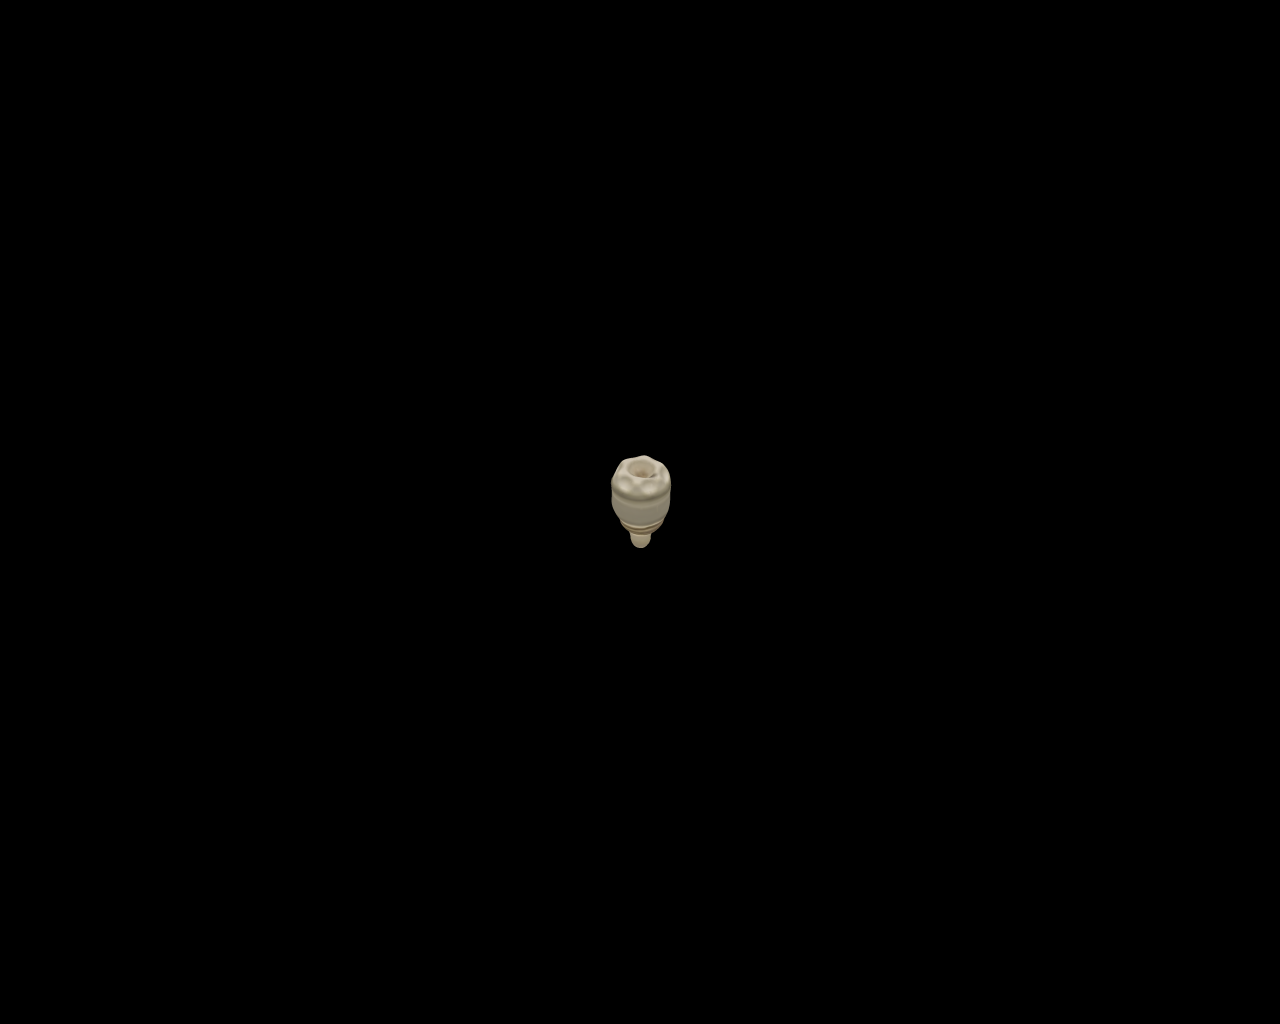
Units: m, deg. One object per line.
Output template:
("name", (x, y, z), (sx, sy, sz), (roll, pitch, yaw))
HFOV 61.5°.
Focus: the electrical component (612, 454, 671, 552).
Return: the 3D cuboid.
("electrical component", (0.001, -0.003, 0.650), (0.035, 0.061, 0.035), (0, 38, 0))
